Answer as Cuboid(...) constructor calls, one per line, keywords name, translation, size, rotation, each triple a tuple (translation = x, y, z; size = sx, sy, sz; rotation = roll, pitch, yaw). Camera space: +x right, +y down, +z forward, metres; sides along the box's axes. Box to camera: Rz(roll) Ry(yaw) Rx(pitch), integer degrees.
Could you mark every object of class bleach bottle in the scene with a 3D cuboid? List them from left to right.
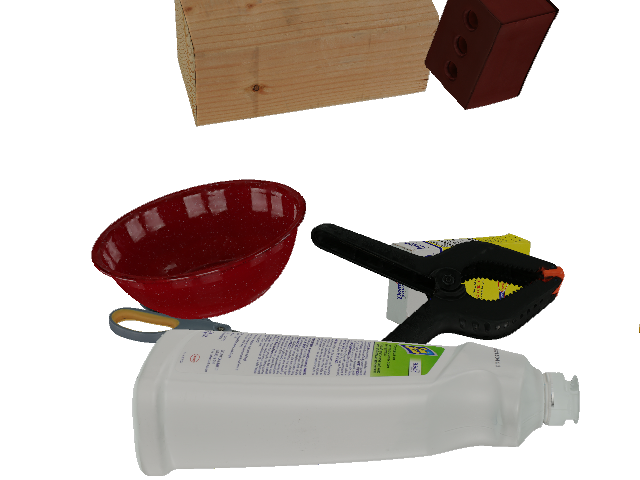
Cuboid(name="bleach bottle", translation=(0.024, 0.095, 0.628), size=(0.251, 0.068, 0.102), rotation=(0, 19, 6))

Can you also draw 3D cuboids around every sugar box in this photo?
Cuboid(name="sugar box", translation=(0.163, 0.046, 1.247), size=(0.175, 0.093, 0.048), rotation=(-6, 15, -32))

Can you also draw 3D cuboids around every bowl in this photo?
Cuboid(name="bowl", translation=(-0.084, 0.012, 0.794), size=(0.162, 0.055, 0.162), rotation=(-11, 25, 5))

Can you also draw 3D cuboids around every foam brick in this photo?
Cuboid(name="foam brick", translation=(0.113, -0.136, 0.717), size=(0.051, 0.053, 0.078), rotation=(-20, -32, -28))

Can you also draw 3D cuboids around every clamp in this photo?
Cuboid(name="clamp", translation=(0.100, 0.052, 0.880), size=(0.210, 0.164, 0.036), rotation=(0, -39, -4))

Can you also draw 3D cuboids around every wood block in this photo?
Cuboid(name="wood block", translation=(-0.014, -0.172, 0.913), size=(0.206, 0.090, 0.091), rotation=(-10, -35, -12))

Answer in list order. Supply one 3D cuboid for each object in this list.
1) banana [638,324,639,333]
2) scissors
Cuboid(name="banana", translation=(0.301, 0.035, 0.696), size=(0.198, 0.037, 0.069), rotation=(-2, 33, 1))
Cuboid(name="scissors", translation=(-0.102, 0.078, 1.035), size=(0.201, 0.016, 0.096), rotation=(5, 31, 0))
